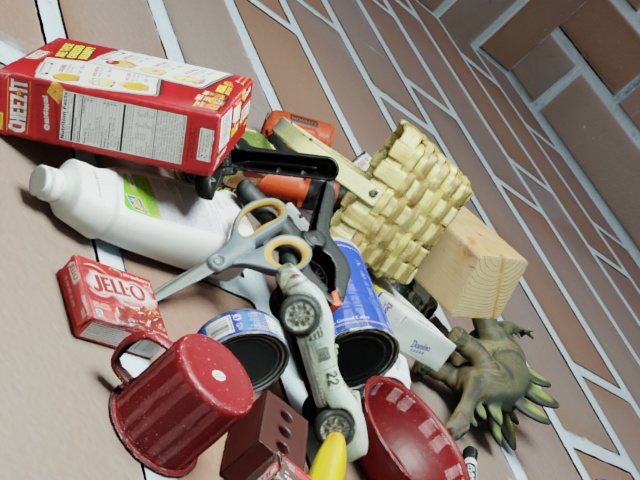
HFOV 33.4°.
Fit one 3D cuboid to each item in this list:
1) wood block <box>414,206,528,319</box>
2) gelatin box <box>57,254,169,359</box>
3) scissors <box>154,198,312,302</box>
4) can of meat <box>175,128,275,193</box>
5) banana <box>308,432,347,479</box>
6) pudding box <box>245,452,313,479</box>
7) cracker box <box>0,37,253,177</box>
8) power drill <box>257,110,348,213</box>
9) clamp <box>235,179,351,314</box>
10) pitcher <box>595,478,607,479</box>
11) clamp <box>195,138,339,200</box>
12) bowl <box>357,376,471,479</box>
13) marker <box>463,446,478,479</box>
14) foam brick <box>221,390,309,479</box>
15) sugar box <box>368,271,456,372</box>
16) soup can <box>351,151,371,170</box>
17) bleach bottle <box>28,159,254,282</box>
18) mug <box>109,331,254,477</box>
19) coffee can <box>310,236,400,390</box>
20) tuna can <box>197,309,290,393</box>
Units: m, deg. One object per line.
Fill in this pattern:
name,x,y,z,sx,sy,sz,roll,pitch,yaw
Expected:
wood block,0.160,0.006,1.388,0.090,0.091,0.206,6,28,-38
gelatin box,-0.178,0.057,0.922,0.089,0.030,0.073,26,30,-46
scissors,-0.081,0.031,1.035,0.096,0.016,0.201,38,51,4
can of meat,-0.106,-0.087,1.250,0.057,0.084,0.101,56,22,19
banana,-0.004,0.230,0.912,0.037,0.070,0.197,18,14,7
pudding box,-0.036,0.223,0.786,0.090,0.114,0.039,42,18,-15
cracker box,-0.187,-0.133,1.052,0.213,0.072,0.164,12,22,3
power drill,-0.007,-0.102,1.439,0.184,0.057,0.187,14,28,-16
clamp,-0.007,0.001,1.125,0.120,0.039,0.171,-14,66,-33
pitcher,0.289,0.370,1.174,0.149,0.145,0.242,44,21,28
clamp,-0.107,-0.084,1.117,0.164,0.036,0.210,-14,24,-41
bowl,0.085,0.222,1.111,0.162,0.055,0.162,40,22,-20
marker,0.174,0.277,1.243,0.020,0.020,0.121,44,21,-9
foam brick,-0.047,0.181,0.928,0.053,0.051,0.078,42,21,-17
sugar box,0.082,0.087,1.298,0.093,0.048,0.176,33,9,-33
soup can,0.078,-0.076,1.617,0.102,0.069,0.068,48,21,2
bleach bottle,-0.175,-0.030,1.044,0.250,0.068,0.103,20,33,-47
mug,-0.116,0.121,0.857,0.117,0.082,0.093,47,21,-3
coffee can,0.017,0.080,1.165,0.102,0.103,0.140,30,27,-40
tuna can,-0.073,0.103,0.970,0.086,0.086,0.034,30,25,-39
